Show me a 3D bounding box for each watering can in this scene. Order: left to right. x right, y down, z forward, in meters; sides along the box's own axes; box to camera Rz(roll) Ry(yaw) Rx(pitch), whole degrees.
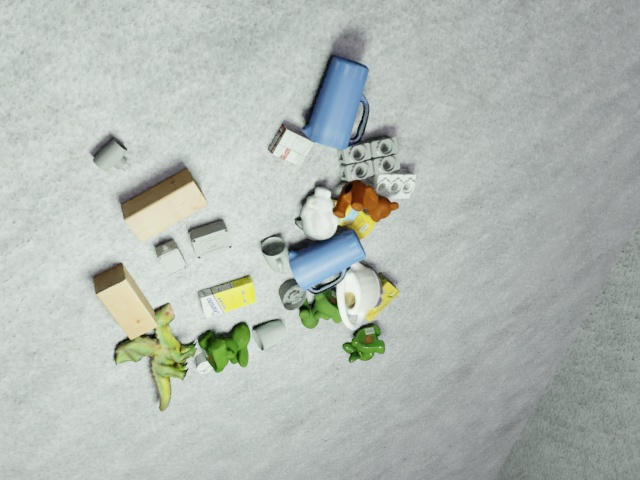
[{"bbox_3d":[0.130,0.137,1.830,0.225,0.104,0.348,-5,91,-53],"label":"watering can"}]

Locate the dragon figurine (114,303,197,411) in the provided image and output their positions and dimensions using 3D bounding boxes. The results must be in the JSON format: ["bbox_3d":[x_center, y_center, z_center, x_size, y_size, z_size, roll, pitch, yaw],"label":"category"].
[{"bbox_3d":[-0.543,0.388,1.676,0.241,0.124,0.405,23,106,-18],"label":"dragon figurine"}]

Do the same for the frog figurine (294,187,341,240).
[{"bbox_3d":[0.005,-0.082,1.636,0.137,0.125,0.156,21,122,-16],"label":"frog figurine"}]
